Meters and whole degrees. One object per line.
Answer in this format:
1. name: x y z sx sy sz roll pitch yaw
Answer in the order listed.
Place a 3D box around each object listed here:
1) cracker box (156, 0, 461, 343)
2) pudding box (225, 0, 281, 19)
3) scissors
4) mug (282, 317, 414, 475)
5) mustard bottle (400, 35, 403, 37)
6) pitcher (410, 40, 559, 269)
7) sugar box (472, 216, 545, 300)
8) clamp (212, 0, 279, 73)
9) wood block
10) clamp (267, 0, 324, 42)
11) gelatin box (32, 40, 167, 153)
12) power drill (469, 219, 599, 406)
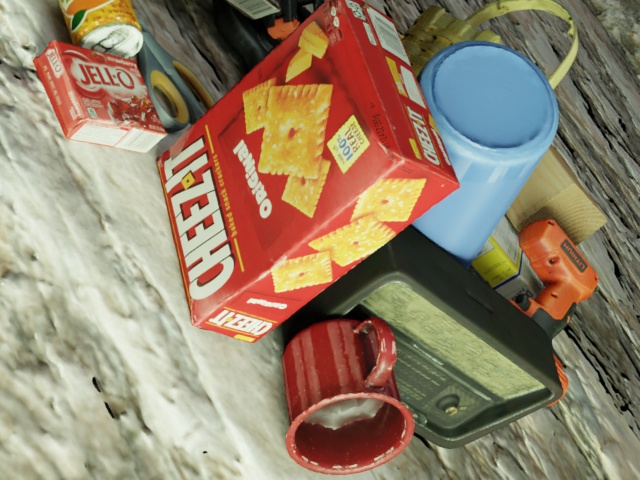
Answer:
1. cracker box: -0.020 -0.050 0.773 0.072 0.214 0.164 21 42 -43
2. pudding box: -0.083 -0.274 1.011 0.113 0.039 0.090 30 53 -51
3. scissors: -0.158 -0.167 0.903 0.201 0.016 0.096 49 28 -11
4. mug: 0.021 0.104 0.778 0.093 0.117 0.081 13 38 -21
5. mustard bottle: 0.066 -0.194 1.247 0.096 0.058 0.191 61 27 0
6. pitcher: 0.093 -0.061 0.869 0.149 0.243 0.145 16 63 -5
7. sugar box: 0.205 0.009 1.254 0.176 0.048 0.093 51 28 -15
8. clamp: -0.061 -0.183 1.053 0.171 0.039 0.120 54 21 5
9. wood block: 0.265 -0.080 1.350 0.090 0.090 0.206 39 19 -36
10. clamp: -0.012 -0.248 1.127 0.210 0.036 0.164 -76 146 -52
11. gelatin box: -0.165 -0.108 0.808 0.089 0.030 0.073 6 54 -56
12. power drill: 0.222 0.060 1.159 0.184 0.057 0.187 51 48 -13
